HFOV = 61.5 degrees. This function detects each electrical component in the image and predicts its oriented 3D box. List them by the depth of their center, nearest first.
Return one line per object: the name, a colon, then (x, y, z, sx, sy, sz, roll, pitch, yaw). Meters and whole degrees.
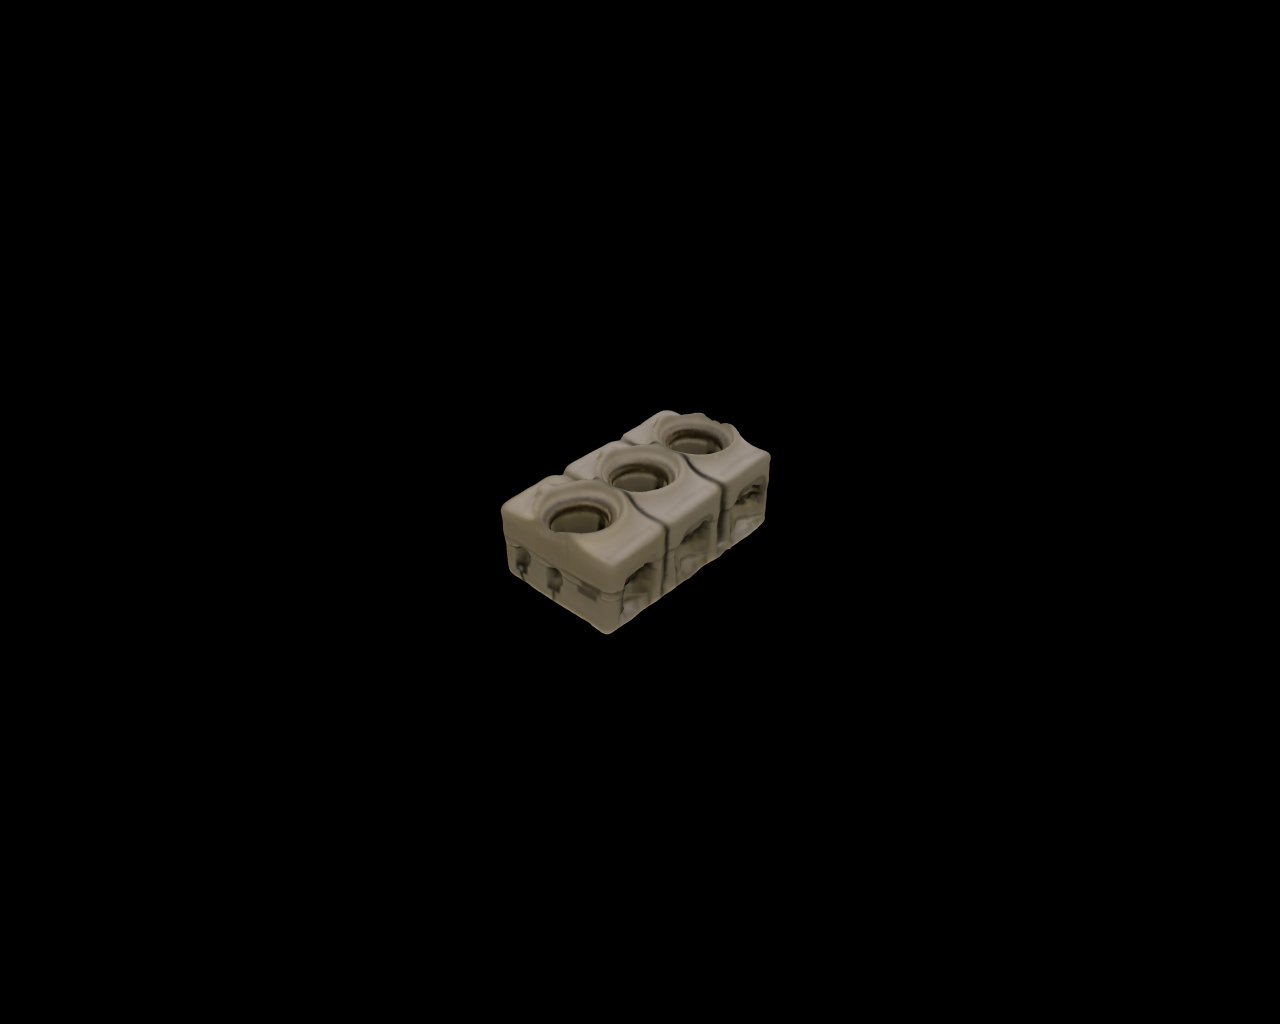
electrical component: (0.001, -0.003, 0.650, 0.089, 0.061, 0.150, 27, 44, 33)
